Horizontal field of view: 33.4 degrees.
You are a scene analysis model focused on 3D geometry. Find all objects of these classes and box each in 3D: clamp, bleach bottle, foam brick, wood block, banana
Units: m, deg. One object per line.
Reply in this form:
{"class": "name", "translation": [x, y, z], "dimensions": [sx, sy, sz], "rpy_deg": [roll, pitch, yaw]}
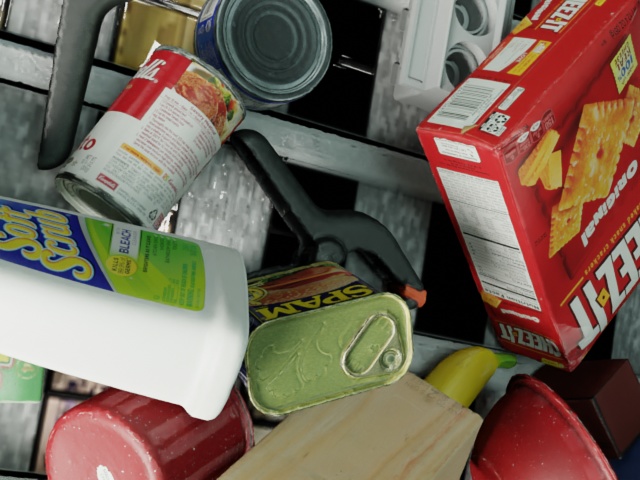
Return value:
{"class": "clamp", "translation": [-0.005, 0.001, 0.693], "dimensions": [0.171, 0.039, 0.120], "rpy_deg": [12, 94, -28]}
{"class": "clamp", "translation": [-0.146, -0.163, 0.587], "dimensions": [0.164, 0.036, 0.210], "rpy_deg": [40, 98, -19]}
{"class": "bleach bottle", "translation": [-0.165, 0.018, 0.545], "dimensions": [0.250, 0.102, 0.068], "rpy_deg": [15, 119, -15]}
{"class": "foam brick", "translation": [0.187, 0.122, 0.767], "dimensions": [0.051, 0.078, 0.053], "rpy_deg": [-37, 105, -36]}
{"class": "wood block", "translation": [-0.003, 0.161, 0.604], "dimensions": [0.205, 0.090, 0.091], "rpy_deg": [-35, 148, -46]}
{"class": "banana", "translation": [0.077, 0.146, 0.732], "dimensions": [0.069, 0.037, 0.197], "rpy_deg": [39, 71, -22]}

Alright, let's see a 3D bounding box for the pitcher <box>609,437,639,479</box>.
{"class": "pitcher", "translation": [0.267, 0.195, 0.715], "dimensions": [0.149, 0.243, 0.145], "rpy_deg": [-17, 96, -28]}

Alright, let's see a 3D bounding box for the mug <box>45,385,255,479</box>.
{"class": "mug", "translation": [-0.102, 0.126, 0.598], "dimensions": [0.093, 0.117, 0.081], "rpy_deg": [39, 28, 15]}

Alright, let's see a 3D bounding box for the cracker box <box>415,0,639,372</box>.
{"class": "cracker box", "translation": [0.169, -0.040, 0.729], "dimensions": [0.164, 0.072, 0.213], "rpy_deg": [-46, 131, -23]}

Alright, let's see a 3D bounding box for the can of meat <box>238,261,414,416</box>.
{"class": "can of meat", "translation": [-0.009, 0.054, 0.632], "dimensions": [0.102, 0.084, 0.057], "rpy_deg": [-13, 108, -20]}

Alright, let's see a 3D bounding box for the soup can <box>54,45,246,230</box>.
{"class": "soup can", "translation": [-0.099, -0.055, 0.629], "dimensions": [0.068, 0.069, 0.102], "rpy_deg": [41, 70, -21]}

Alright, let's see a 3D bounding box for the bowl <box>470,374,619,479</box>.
{"class": "bowl", "translation": [0.146, 0.173, 0.709], "dimensions": [0.055, 0.162, 0.162], "rpy_deg": [-24, 99, -11]}

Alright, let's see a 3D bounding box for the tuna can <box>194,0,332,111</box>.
{"class": "tuna can", "translation": [-0.035, -0.128, 0.686], "dimensions": [0.086, 0.034, 0.086], "rpy_deg": [1, 87, -29]}
